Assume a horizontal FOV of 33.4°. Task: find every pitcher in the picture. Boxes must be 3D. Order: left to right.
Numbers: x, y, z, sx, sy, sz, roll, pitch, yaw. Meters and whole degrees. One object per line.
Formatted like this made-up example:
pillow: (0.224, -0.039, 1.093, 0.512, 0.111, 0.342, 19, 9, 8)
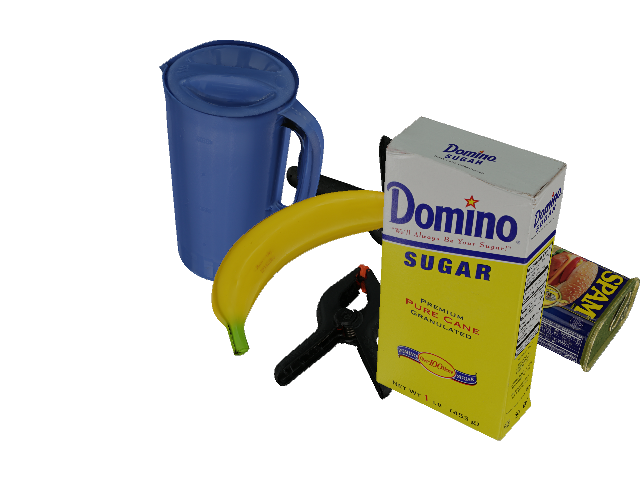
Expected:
pitcher: (-0.086, -0.070, 1.106, 0.145, 0.243, 0.149, -7, 44, -13)

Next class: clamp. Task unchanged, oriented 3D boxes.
clamp: (0.037, 0.096, 1.105, 0.120, 0.171, 0.039, 16, -40, 17)
clamp: (0.069, -0.042, 1.267, 0.164, 0.036, 0.210, -16, 52, -29)

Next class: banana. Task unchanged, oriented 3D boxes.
banana: (-0.018, 0.007, 0.807, 0.197, 0.069, 0.037, -40, -5, -29)

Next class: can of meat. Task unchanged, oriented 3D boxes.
can of meat: (0.224, 0.057, 0.956, 0.084, 0.057, 0.101, 26, 45, 26)

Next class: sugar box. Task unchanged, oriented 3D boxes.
sugar box: (0.082, 0.025, 0.617, 0.093, 0.176, 0.048, 22, 43, 29)
